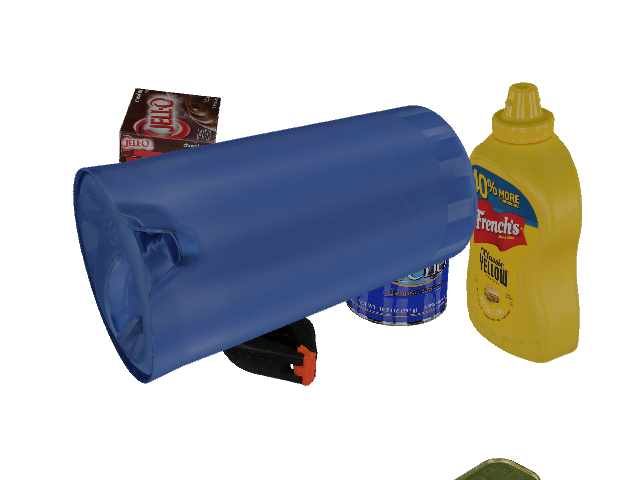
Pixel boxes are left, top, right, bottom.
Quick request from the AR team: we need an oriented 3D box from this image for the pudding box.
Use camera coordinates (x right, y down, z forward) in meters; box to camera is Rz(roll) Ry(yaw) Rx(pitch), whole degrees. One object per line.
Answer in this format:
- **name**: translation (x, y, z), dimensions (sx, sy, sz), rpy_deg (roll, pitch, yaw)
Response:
- **pudding box**: translation (-0.148, -0.111, 1.061), dimensions (0.090, 0.039, 0.113), rpy_deg (7, 28, -5)

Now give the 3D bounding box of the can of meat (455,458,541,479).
- **can of meat**: translation (0.136, 0.244, 0.888), dimensions (0.101, 0.084, 0.058), rpy_deg (-21, 28, -36)

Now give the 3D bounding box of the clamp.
- **clamp**: translation (-0.055, 0.068, 0.911), dimensions (0.172, 0.039, 0.120), rpy_deg (27, 42, 34)

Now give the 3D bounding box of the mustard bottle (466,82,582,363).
- **mustard bottle**: translation (0.140, -0.016, 0.743), dimensions (0.058, 0.192, 0.096), rpy_deg (-16, 29, -22)

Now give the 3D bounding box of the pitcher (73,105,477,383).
- **pitcher**: translation (-0.030, -0.008, 0.690), dimensions (0.242, 0.145, 0.149), rpy_deg (-17, 41, -24)

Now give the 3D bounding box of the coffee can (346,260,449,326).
- **coffee can**: translation (0.076, -0.003, 1.040), dimensions (0.103, 0.140, 0.103), rpy_deg (0, 27, 0)
